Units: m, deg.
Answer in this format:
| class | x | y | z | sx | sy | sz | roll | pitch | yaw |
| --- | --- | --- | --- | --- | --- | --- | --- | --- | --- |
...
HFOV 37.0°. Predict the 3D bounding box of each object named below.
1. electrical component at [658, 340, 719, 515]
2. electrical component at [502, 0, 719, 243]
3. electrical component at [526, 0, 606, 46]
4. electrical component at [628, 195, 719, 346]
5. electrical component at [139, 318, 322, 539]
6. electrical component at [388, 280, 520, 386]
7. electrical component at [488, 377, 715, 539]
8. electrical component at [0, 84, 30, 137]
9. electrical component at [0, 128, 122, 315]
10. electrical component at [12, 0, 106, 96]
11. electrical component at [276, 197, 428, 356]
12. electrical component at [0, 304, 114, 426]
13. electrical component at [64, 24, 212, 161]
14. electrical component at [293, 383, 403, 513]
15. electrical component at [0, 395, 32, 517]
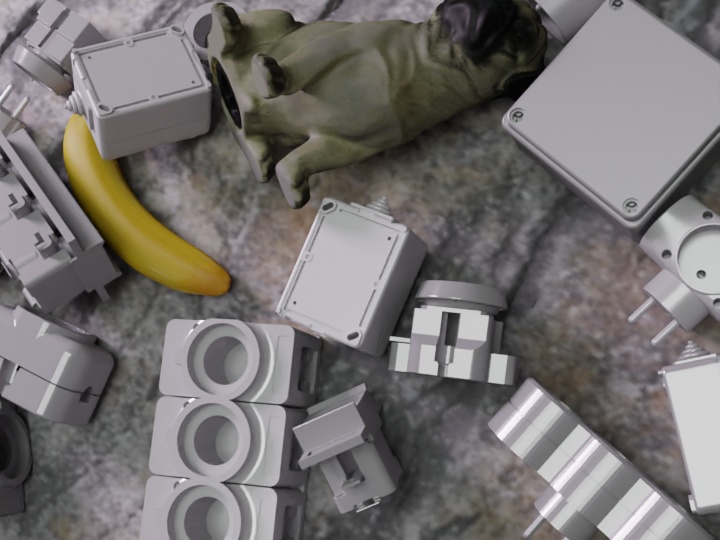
| class | x | y | z | sx | sy | sz | roll | pitch | yaw |
| --- | --- | --- | --- | --- | --- | --- | --- | --- | --- |
| electrical component | 0.206 | 0.084 | 0.600 | 0.061 | 0.062 | 0.096 | -14 | 75 | 15 |
| electrical component | 0.163 | -0.092 | 0.654 | 0.109 | 0.056 | 0.108 | 43 | 94 | 21 |
| electrical component | 0.150 | -0.186 | 0.685 | 0.081 | 0.043 | 0.043 | -40 | 70 | 7 |
| electrical component | 0.193 | 0.010 | 0.629 | 0.079 | 0.044 | 0.077 | -44 | 69 | 6 |
| electrical component | -0.083 | 0.110 | 0.690 | 0.089 | 0.062 | 0.150 | 2 | 79 | 19 |
| electrical component | 0.060 | 0.038 | 0.661 | 0.078 | 0.058 | 0.057 | 5 | 84 | 19 |
| electrical component | 0.126 | 0.134 | 0.621 | 0.138 | 0.052 | 0.073 | 42 | 94 | 21 |
| electrical component | -0.277 | -0.104 | 0.808 | 0.066 | 0.047 | 0.076 | 37 | 92 | 21 |
| electrical component | -0.228 | -0.032 | 0.749 | 0.063 | 0.078 | 0.121 | -34 | 62 | -14 |
| electrical component | -0.226 | -0.165 | 0.805 | 0.066 | 0.048 | 0.055 | 34 | 83 | 21 |
| electrical component | 0.000 | 0.000 | 0.686 | 0.062 | 0.061 | 0.096 | 22 | 86 | 21 |
| electrical component | -0.225 | 0.062 | 0.752 | 0.095 | 0.054 | 0.059 | 23 | 87 | 21 |
| electrical component | -0.158 | -0.119 | 0.748 | 0.096 | 0.061 | 0.061 | -19 | 66 | -19 |
| electrical component | -0.005 | 0.111 | 0.662 | 0.042 | 0.081 | 0.063 | -24 | 94 | 12 |
| electrical component | -0.270 | 0.129 | 0.755 | 0.056 | 0.050 | 0.089 | -14 | 75 | 16 |
